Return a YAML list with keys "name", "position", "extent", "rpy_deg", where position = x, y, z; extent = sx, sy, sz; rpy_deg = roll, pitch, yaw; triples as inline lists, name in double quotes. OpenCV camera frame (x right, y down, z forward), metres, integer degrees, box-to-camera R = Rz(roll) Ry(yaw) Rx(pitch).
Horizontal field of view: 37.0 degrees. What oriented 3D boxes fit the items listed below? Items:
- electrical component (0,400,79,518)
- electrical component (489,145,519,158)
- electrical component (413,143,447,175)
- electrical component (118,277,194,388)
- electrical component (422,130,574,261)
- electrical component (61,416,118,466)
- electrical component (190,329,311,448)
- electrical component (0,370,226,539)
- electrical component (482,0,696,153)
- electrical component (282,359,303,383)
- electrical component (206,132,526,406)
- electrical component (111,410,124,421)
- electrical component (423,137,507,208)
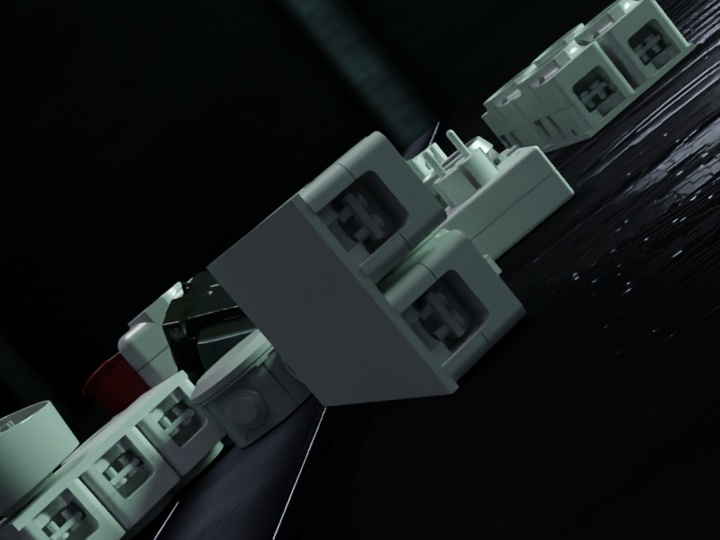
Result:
- name: "electrical component"
  position: [-0.234, 0.123, 0.690]
  extent: [0.099, 0.064, 0.099]
  rpy_deg: [-39, 6, 5]
- name: "electrical component"
  position: [0.092, -0.071, 0.841]
  extent: [0.079, 0.043, 0.077]
  rpy_deg: [-41, 6, -12]
- name: "electrical component"
  position: [0.053, -0.072, 1.046]
  extent: [0.089, 0.055, 0.050]
  rpy_deg: [-34, 8, 43]
- name: "electrical component"
  position: [-0.158, 0.050, 0.921]
  extent: [0.095, 0.059, 0.054]
  rpy_deg: [-41, 6, -8]
- name: "electrical component"
  position: [0.069, -0.048, 0.648]
  extent: [0.083, 0.075, 0.047]
  rpy_deg: [-40, 6, 0]
- name: "electrical component"
  position: [-0.191, 0.154, 0.839]
  extent: [0.054, 0.059, 0.095]
  rpy_deg: [-43, 7, -31]
- name: "electrical component"
  position: [-0.068, 0.074, 0.710]
  extent: [0.080, 0.051, 0.080]
  rpy_deg: [-39, 6, 5]
- name: "electrical component"
  position: [-0.167, 0.147, 0.730]
  extent: [0.150, 0.061, 0.089]
  rpy_deg: [-44, 7, -34]
- name: "electrical component"
  position: [0.173, -0.152, 0.867]
  extent: [0.105, 0.060, 0.186]
  rpy_deg: [-40, 6, -7]
- name: "electrical component"
  position: [-0.004, 0.029, 0.684]
  extent: [0.079, 0.044, 0.077]
  rpy_deg: [-37, 6, 29]
- name: "electrical component"
  position: [-0.004, 0.006, 0.541]
  extent: [0.060, 0.105, 0.186]
  rpy_deg: [-42, 6, -20]
- name: "electrical component"
  position: [-0.183, 0.139, 0.945]
  extent: [0.047, 0.055, 0.055]
  rpy_deg: [-36, 6, 6]
- name: "electrical component"
  position: [0.077, -0.051, 0.717]
  extent: [0.058, 0.057, 0.078]
  rpy_deg: [-44, 7, -36]
